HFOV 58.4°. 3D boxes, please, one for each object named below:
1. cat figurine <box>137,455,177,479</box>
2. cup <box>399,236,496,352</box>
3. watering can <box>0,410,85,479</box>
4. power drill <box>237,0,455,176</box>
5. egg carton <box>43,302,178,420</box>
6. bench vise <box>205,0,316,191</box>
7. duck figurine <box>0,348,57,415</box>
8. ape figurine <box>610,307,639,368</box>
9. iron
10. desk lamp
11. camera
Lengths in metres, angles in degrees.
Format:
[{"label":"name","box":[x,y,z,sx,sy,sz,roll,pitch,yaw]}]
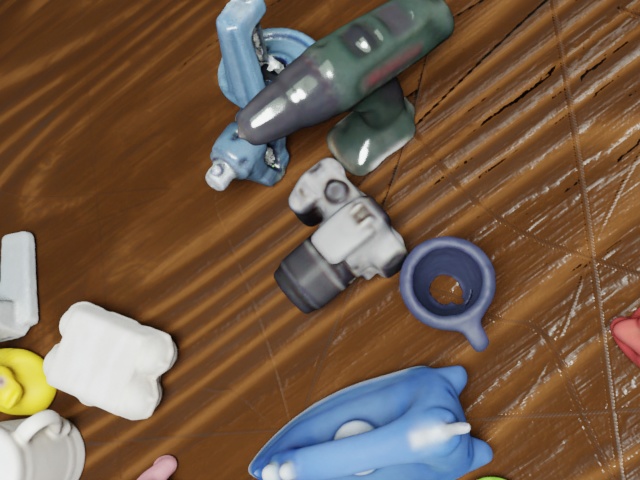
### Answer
[{"label":"cat figurine","box":[-0.217,0.290,0.600,0.128,0.118,0.067,-35,74,3]},{"label":"cup","box":[0.137,0.060,0.587,0.091,0.095,0.117,-29,74,5]},{"label":"watering can","box":[-0.349,0.249,0.596,0.100,0.194,0.173,21,83,15]},{"label":"power drill","box":[0.036,-0.144,0.591,0.229,0.209,0.075,-40,73,2]},{"label":"egg carton","box":[-0.242,0.139,0.662,0.150,0.069,0.107,17,82,15]},{"label":"bench vise","box":[-0.062,-0.156,0.608,0.121,0.220,0.207,7,80,13]},{"label":"duck figurine","box":[-0.378,0.168,0.676,0.104,0.086,0.077,26,85,16]},{"label":"ape figurine","box":[0.323,0.088,0.544,0.077,0.092,0.076,4,79,13]},{"label":"iron","box":[0.031,0.204,0.555,0.258,0.141,0.118,-19,75,7]},{"label":"desk lamp","box":[-0.430,0.076,0.639,0.117,0.214,0.203,-12,76,9]},{"label":"camera","box":[0.006,0.002,0.623,0.137,0.101,0.143,-41,73,1]}]
